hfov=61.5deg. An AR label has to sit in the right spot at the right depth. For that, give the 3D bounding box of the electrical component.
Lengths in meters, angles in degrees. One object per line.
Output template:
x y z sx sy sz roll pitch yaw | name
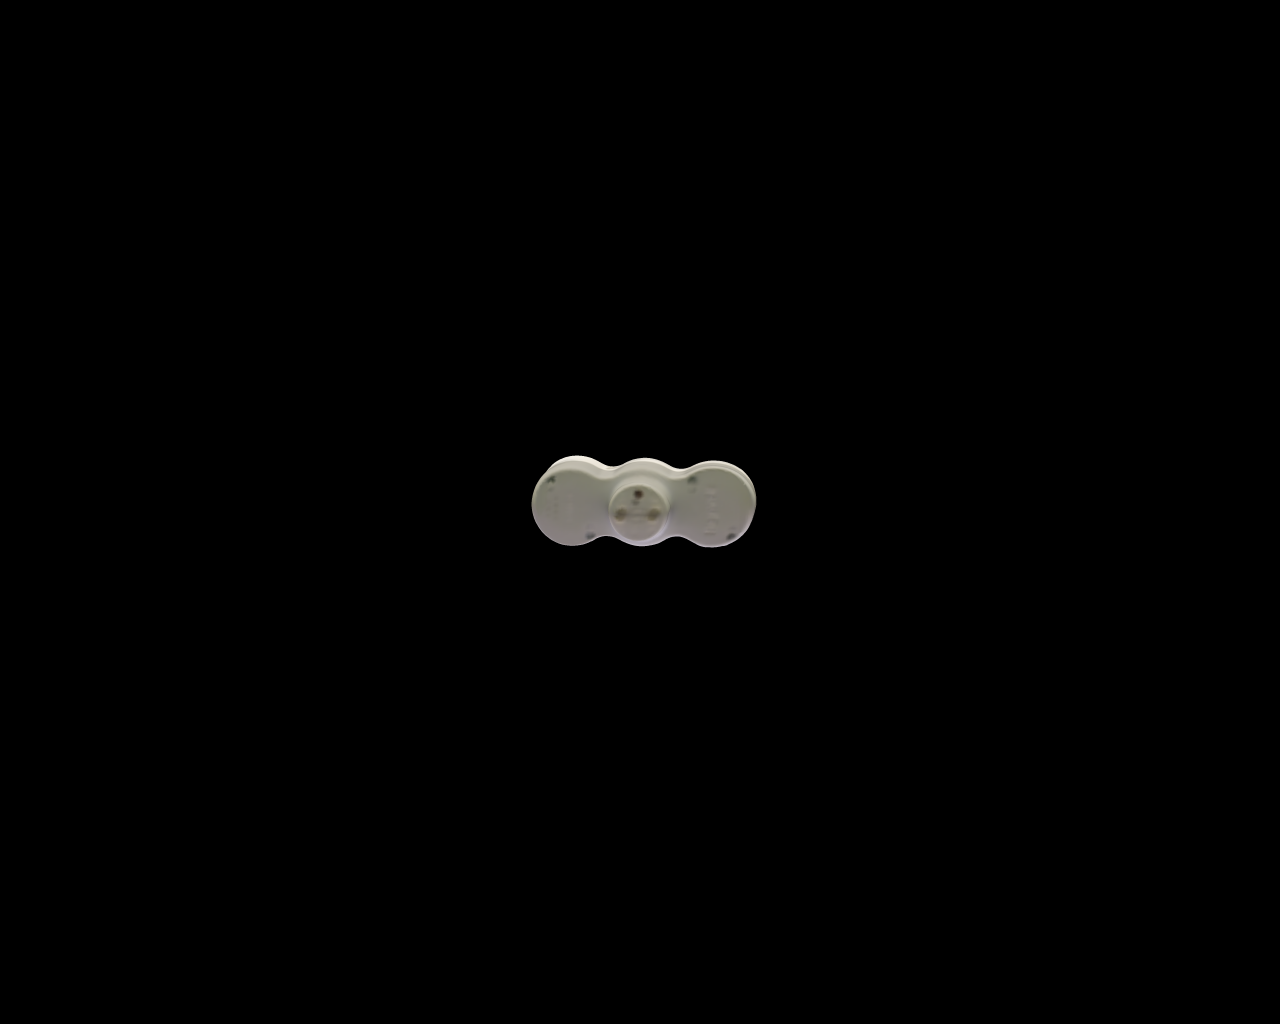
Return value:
0.001 -0.003 0.650 0.138 0.052 0.074 1 12 7 | electrical component
